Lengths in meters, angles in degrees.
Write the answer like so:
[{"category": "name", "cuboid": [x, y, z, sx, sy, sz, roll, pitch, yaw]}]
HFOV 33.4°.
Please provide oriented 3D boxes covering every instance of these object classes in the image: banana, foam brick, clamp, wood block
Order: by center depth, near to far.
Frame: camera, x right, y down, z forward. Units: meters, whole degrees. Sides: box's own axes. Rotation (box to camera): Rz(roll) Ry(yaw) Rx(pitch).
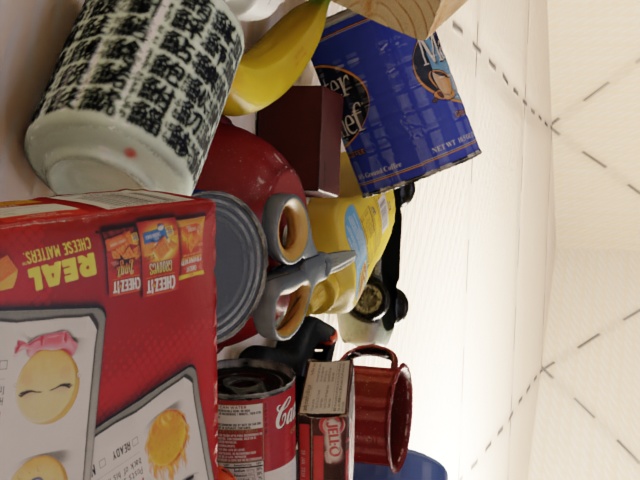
[{"category": "banana", "cuboid": [-0.039, -0.120, 0.707, 0.197, 0.037, 0.070, -55, 160, -53]}, {"category": "wood block", "cuboid": [0.071, -0.216, 0.750, 0.091, 0.090, 0.205, -68, 172, 27]}, {"category": "foam brick", "cuboid": [-0.016, -0.072, 0.781, 0.053, 0.051, 0.078, 11, 82, -72]}, {"category": "clamp", "cuboid": [-0.023, 0.099, 0.806, 0.171, 0.039, 0.120, -65, 157, -57]}]

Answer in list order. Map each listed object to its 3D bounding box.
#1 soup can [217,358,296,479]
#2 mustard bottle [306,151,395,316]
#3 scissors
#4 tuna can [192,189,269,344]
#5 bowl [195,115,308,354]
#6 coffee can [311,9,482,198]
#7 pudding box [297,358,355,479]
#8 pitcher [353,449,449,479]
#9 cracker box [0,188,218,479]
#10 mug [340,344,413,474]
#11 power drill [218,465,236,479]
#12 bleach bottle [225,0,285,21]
[{"category": "soup can", "cuboid": [-0.049, 0.134, 0.674, 0.068, 0.069, 0.102, -34, 126, -69]}, {"category": "mustard bottle", "cuboid": [0.014, 0.005, 0.874, 0.191, 0.058, 0.096, -60, 147, -57]}, {"category": "scissors", "cuboid": [-0.005, 0.001, 0.694, 0.201, 0.016, 0.096, -48, 138, -65]}, {"category": "tuna can", "cuboid": [-0.071, 0.014, 0.583, 0.085, 0.034, 0.086, -9, 103, -43]}, {"category": "bowl", "cuboid": [-0.046, -0.002, 0.684, 0.162, 0.055, 0.162, 2, 90, -73]}, {"category": "coffee can", "cuboid": [0.057, -0.117, 0.848, 0.140, 0.103, 0.102, 69, 20, -5]}, {"category": "pudding box", "cuboid": [0.005, 0.141, 0.739, 0.113, 0.039, 0.090, -84, 175, -77]}, {"category": "pitcher", "cuboid": [0.057, 0.308, 0.932, 0.145, 0.149, 0.242, 55, 37, -54]}, {"category": "cracker box", "cuboid": [-0.115, 0.094, 0.384, 0.163, 0.072, 0.214, -11, 105, -52]}, {"category": "mug", "cuboid": [0.033, 0.139, 0.918, 0.093, 0.082, 0.117, 72, 27, -49]}, {"category": "power drill", "cuboid": [-0.075, 0.244, 0.578, 0.187, 0.057, 0.184, -51, 130, -58]}, {"category": "bleach bottle", "cuboid": [-0.025, -0.214, 0.702, 0.250, 0.068, 0.103, -58, 156, -55]}]
